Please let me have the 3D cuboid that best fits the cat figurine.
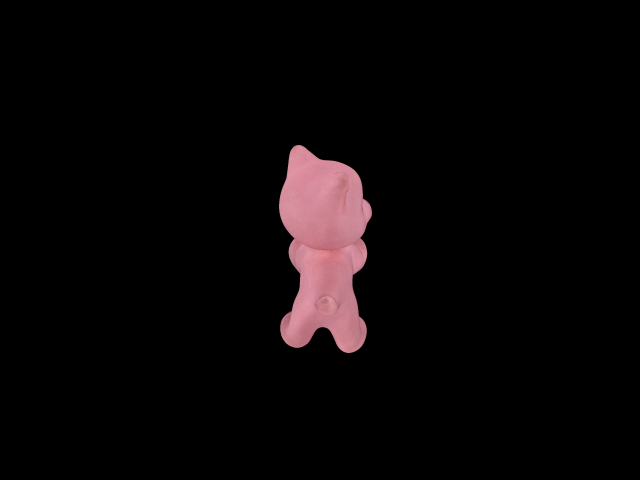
[{"bbox_3d":[0.004,0.001,0.400,0.067,0.118,0.128,0,62,0],"label":"cat figurine"}]
